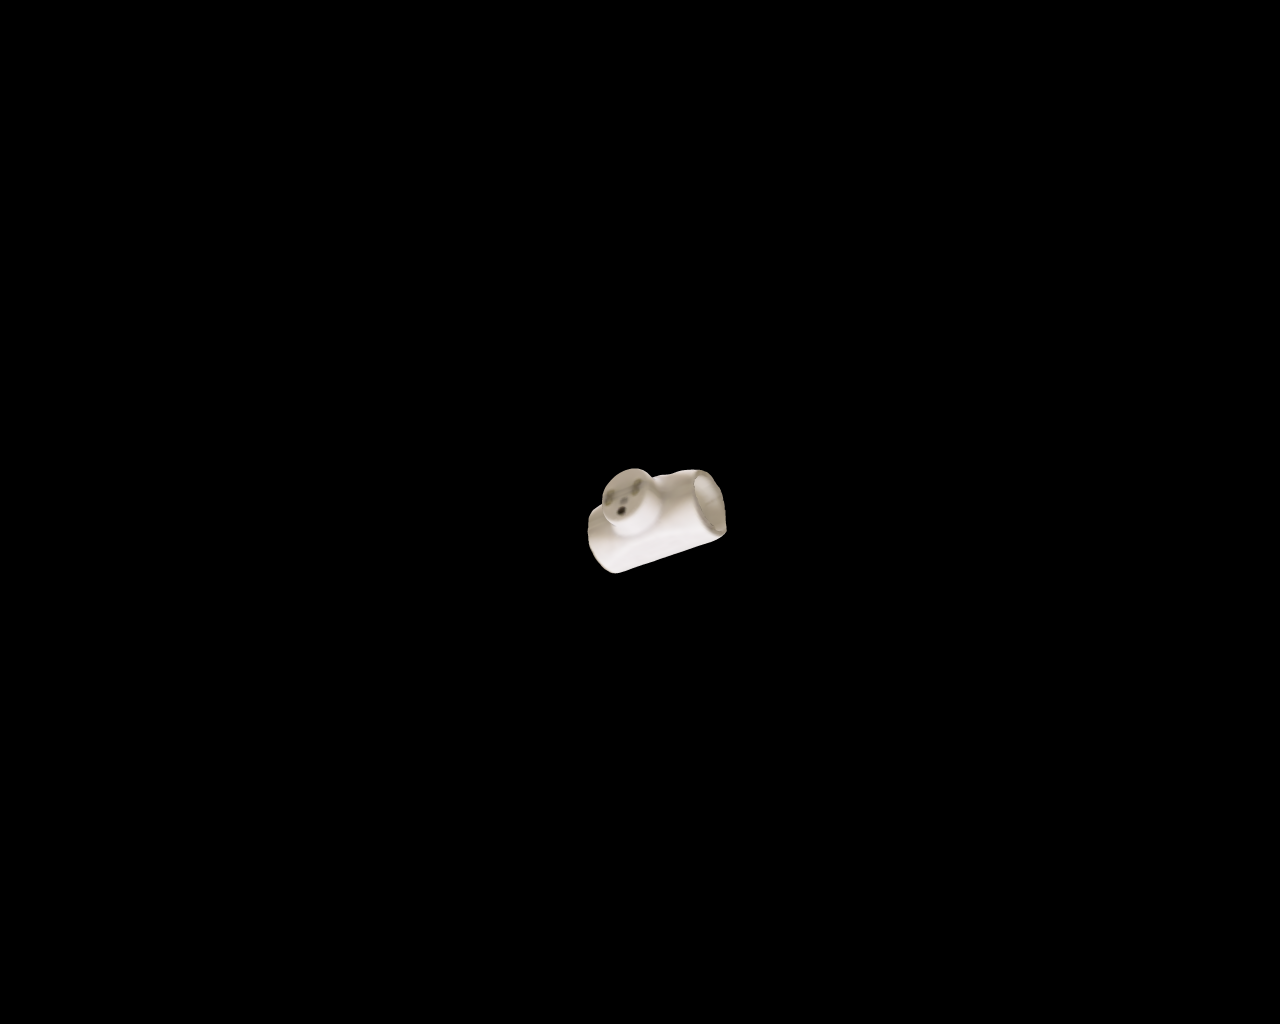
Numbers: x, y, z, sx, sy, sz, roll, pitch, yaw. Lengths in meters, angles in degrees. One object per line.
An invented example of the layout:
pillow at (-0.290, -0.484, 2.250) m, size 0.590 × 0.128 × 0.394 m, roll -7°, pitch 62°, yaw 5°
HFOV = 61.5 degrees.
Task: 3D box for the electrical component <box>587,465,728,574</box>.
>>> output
electrical component at (0.001, -0.003, 0.650) m, size 0.077 × 0.044 × 0.079 m, roll -21°, pitch -40°, yaw 26°
